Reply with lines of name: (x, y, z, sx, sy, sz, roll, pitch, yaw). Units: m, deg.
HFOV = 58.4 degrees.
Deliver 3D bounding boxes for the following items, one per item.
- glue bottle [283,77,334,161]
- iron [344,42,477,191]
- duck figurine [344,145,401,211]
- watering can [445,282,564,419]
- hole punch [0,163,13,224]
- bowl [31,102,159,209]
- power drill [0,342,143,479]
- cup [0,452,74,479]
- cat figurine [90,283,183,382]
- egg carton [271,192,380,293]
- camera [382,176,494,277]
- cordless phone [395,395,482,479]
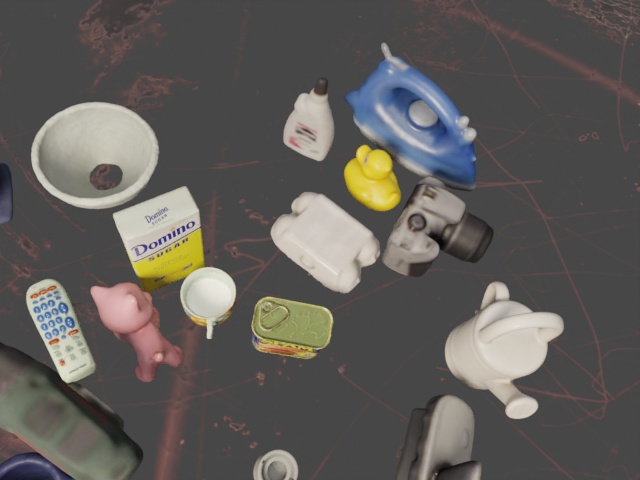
glue bottle: (-0.010, -0.184, 0.850, 0.078, 0.173, 0.037, 23, 65, 1)
iron: (0.168, -0.193, 0.902, 0.258, 0.141, 0.119, 41, 67, 8)
duck figurine: (0.088, -0.100, 0.879, 0.078, 0.086, 0.104, -35, 77, -21)
watering can: (0.246, 0.138, 0.746, 0.101, 0.194, 0.172, -18, 71, -16)
hole punch: (-0.478, -0.072, 0.767, 0.101, 0.091, 0.108, -11, 69, -14)
bowl: (-0.314, -0.109, 0.820, 0.167, 0.074, 0.167, 4, 67, -8)
power drill: (-0.290, 0.190, 0.624, 0.229, 0.208, 0.076, 35, 66, 6)
cup: (-0.304, 0.286, 0.643, 0.118, 0.095, 0.091, -10, 69, -14)
cat figurine: (-0.230, 0.107, 0.719, 0.067, 0.117, 0.127, -32, 76, -20)
egg carton: (0.008, 0.003, 0.831, 0.150, 0.069, 0.107, 37, 66, 7)
camera: (0.182, -0.012, 0.850, 0.137, 0.101, 0.143, 27, 66, 3)
cordless phone: (0.165, 0.258, 0.687, 0.094, 0.185, 0.147, 16, 66, -2)
